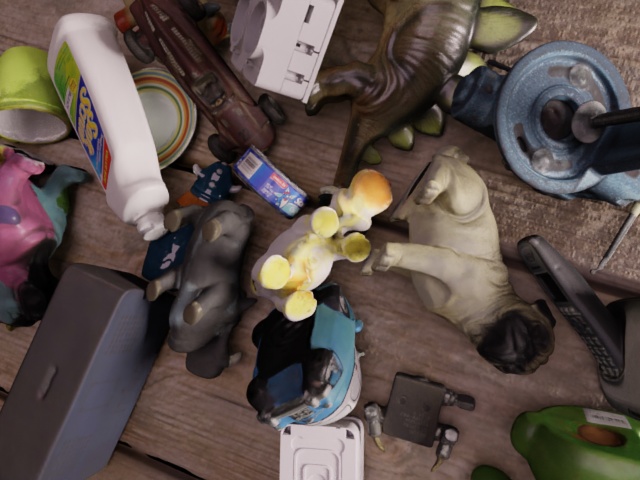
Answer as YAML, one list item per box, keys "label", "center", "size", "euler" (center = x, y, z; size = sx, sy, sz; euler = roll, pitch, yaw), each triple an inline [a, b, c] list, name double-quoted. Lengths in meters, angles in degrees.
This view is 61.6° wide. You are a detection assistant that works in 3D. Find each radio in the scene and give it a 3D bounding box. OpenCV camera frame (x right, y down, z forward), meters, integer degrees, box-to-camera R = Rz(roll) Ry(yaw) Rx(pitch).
- label: "radio"
  center: [-0.244, 0.143, 0.566]
  size: [0.073, 0.131, 0.229]
  euler: [25, 89, 14]

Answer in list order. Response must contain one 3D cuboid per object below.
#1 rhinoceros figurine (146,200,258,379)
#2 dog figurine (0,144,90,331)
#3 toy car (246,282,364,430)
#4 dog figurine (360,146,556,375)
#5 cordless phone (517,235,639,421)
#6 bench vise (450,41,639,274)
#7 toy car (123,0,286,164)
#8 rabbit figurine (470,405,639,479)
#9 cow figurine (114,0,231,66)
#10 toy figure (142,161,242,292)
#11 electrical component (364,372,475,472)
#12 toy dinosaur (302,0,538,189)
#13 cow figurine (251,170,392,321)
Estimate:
- label: "rhinoceros figurine"
  center: [-0.117, 0.051, 0.562]
  size: [0.073, 0.112, 0.190]
  euler: [12, 97, 27]
- label: "dog figurine"
  center: [-0.375, 0.000, 0.627]
  size: [0.192, 0.108, 0.219]
  euler: [18, 90, 13]
- label: "toy car"
  center: [-0.003, 0.123, 0.525]
  size: [0.109, 0.162, 0.102]
  euler: [-31, 115, 17]
- label: "dog figurine"
  center: [0.158, 0.018, 0.525]
  size: [0.190, 0.121, 0.172]
  euler: [30, 93, 0]
- label: "cordless phone"
  center: [0.252, 0.061, 0.460]
  size: [0.089, 0.146, 0.184]
  euler: [-38, 82, -1]
- label: "bench vise"
  center: [0.227, -0.078, 0.429]
  size: [0.223, 0.241, 0.129]
  euler: [37, 87, -11]
- label: "toy car"
  center: [-0.123, -0.173, 0.577]
  size: [0.089, 0.053, 0.202]
  euler: [-32, 113, 15]
- label: "rabbit figurine"
  center: [0.218, 0.244, 0.467]
  size: [0.159, 0.121, 0.170]
  euler: [5, 99, 6]
- label: "cow figurine"
  center: [-0.175, -0.280, 0.631]
  size: [0.127, 0.085, 0.195]
  euler: [-22, 78, 15]
- label: "toy figure"
  center: [-0.144, -0.018, 0.602]
  size: [0.058, 0.064, 0.154]
  euler: [23, 82, 57]
- label: "electrical component"
  center: [0.095, 0.177, 0.534]
  size: [0.102, 0.045, 0.078]
  euler: [19, 89, 14]
- label: "toy dinosaur"
  center: [0.111, -0.241, 0.537]
  size: [0.199, 0.105, 0.470]
  euler: [19, 104, -2]
- label: "cow figurine"
  center: [0.001, -0.001, 0.543]
  size: [0.167, 0.098, 0.068]
  euler: [-46, 105, -14]
